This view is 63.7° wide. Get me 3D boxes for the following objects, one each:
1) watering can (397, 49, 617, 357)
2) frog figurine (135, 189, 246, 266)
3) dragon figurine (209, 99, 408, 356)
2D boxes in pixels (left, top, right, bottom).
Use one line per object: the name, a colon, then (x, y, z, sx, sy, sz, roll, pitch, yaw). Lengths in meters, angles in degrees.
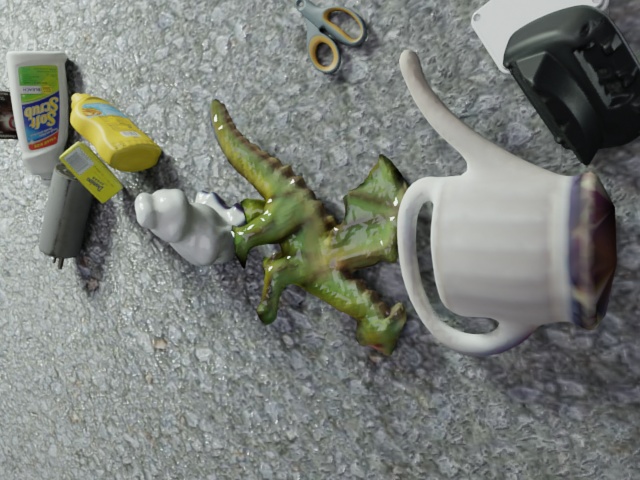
watering can: (0.183, -0.034, 0.541, 0.224, 0.105, 0.344, 1, 104, 32)
frog figurine: (-0.196, -0.016, 0.753, 0.139, 0.160, 0.120, 44, 118, 19)
dragon figurine: (0.002, -0.034, 0.685, 0.242, 0.122, 0.411, -18, 88, 15)
